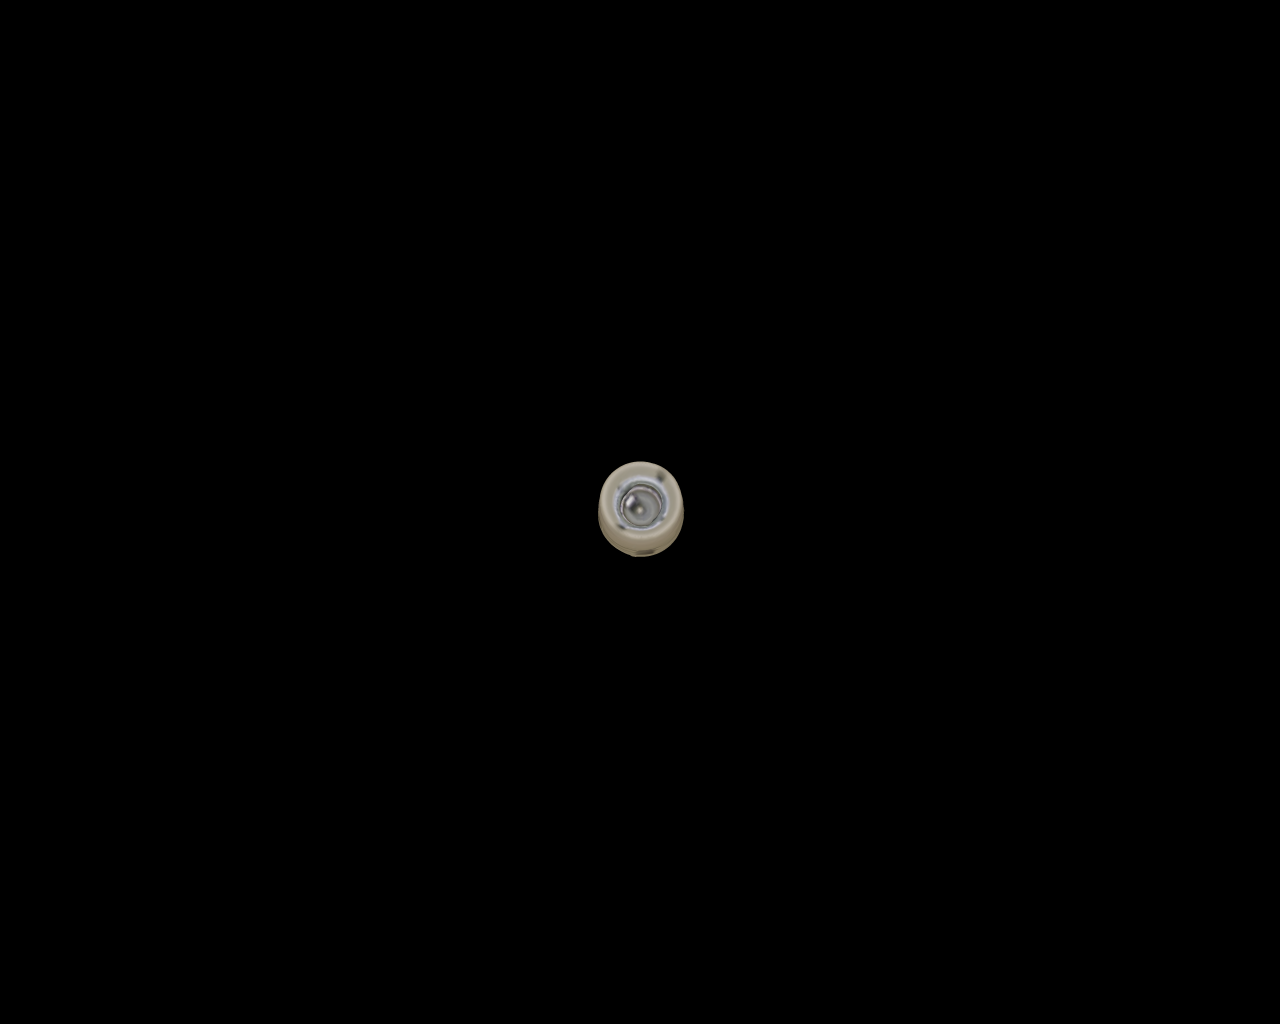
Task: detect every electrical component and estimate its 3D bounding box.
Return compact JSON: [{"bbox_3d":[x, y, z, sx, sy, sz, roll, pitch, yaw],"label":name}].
[{"bbox_3d":[0.001,-0.003,0.650,0.055,0.055,0.047,0,-12,0],"label":"electrical component"}]
